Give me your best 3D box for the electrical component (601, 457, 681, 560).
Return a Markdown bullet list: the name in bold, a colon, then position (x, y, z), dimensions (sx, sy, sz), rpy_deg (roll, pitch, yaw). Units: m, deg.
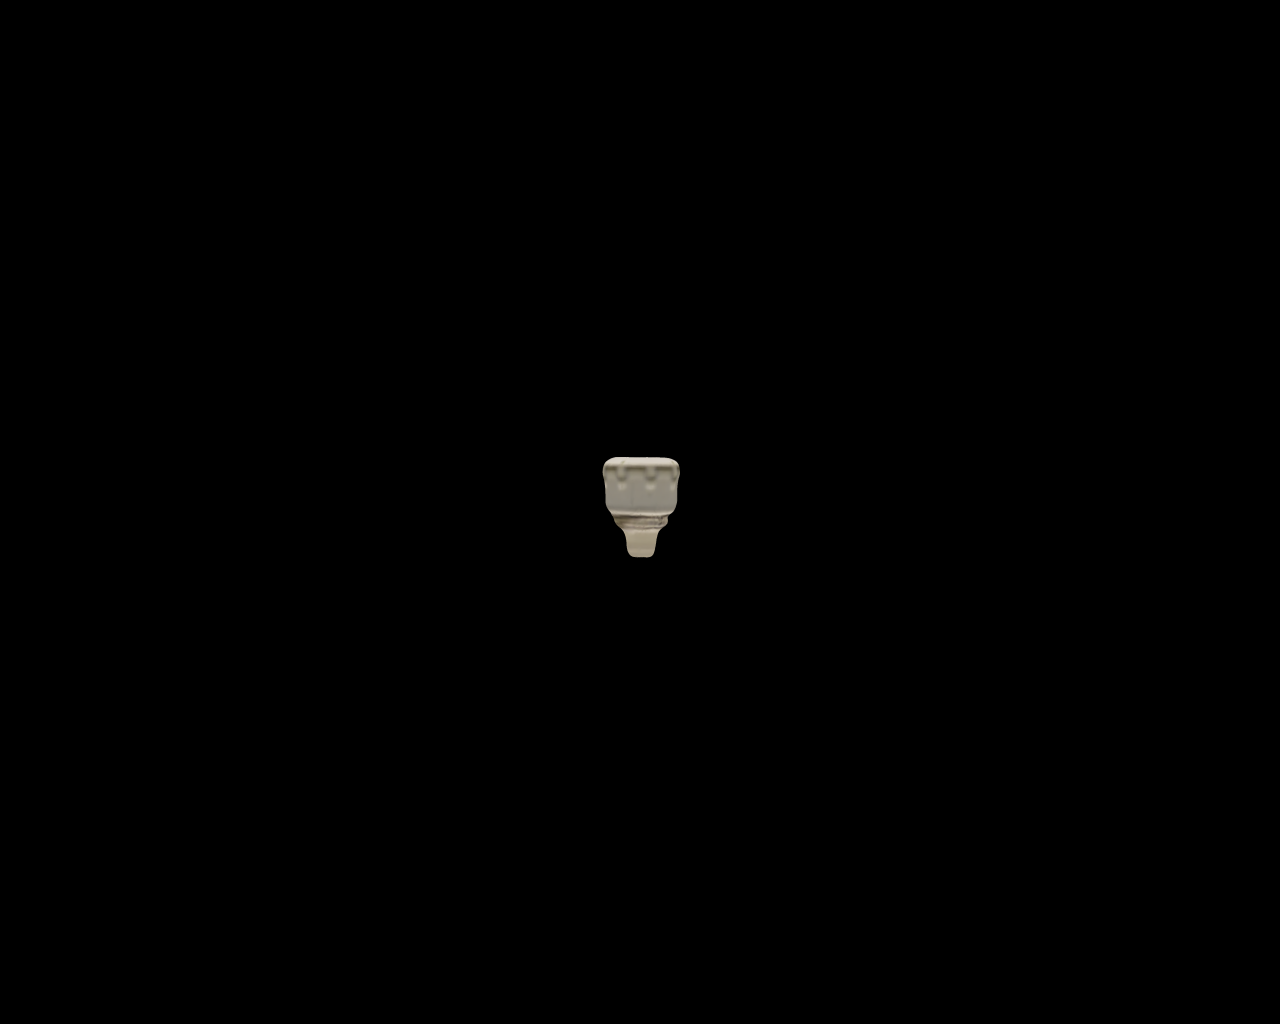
- **electrical component**: position (0.001, -0.003, 0.650), dimensions (0.048, 0.062, 0.048), rpy_deg (0, 2, 0)
